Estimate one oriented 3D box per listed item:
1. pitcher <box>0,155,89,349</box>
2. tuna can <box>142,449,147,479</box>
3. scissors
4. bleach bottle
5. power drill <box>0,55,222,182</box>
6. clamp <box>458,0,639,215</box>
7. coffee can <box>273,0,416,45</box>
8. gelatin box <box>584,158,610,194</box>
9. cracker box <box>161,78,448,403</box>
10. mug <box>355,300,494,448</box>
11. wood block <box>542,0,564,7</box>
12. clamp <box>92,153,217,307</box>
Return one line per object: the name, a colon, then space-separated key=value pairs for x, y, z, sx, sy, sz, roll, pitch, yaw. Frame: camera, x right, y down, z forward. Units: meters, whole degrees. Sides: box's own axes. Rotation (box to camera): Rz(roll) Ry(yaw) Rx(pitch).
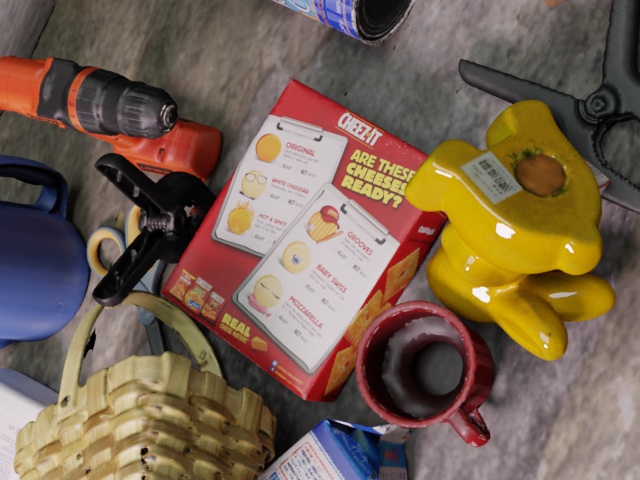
pitcher: x=-0.313 y=0.010 z=0.920 sx=0.145 sy=0.242 sz=0.149 roll=-20 pitch=78 yaw=16
tuna can: x=-0.194 y=0.209 z=0.944 sx=0.086 sy=0.033 sz=0.086 roll=-5 pitch=78 yaw=23
scissors: x=-0.172 y=0.063 z=0.973 sx=0.096 sy=0.016 sz=0.202 roll=-7 pitch=77 yaw=25
bleach bottle: x=-0.312 y=0.250 z=0.974 sx=0.103 sy=0.068 sz=0.251 roll=23 pitch=92 yaw=27
power drill: x=-0.161 y=-0.101 z=0.906 sx=0.185 sy=0.187 sz=0.057 roll=16 pitch=85 yaw=27
clamp: x=0.222 y=-0.110 z=0.816 sx=0.165 sy=0.036 sz=0.210 roll=-41 pitch=67 yaw=21
coffee can: x=0.004 y=-0.239 z=0.906 sx=0.140 sy=0.102 sz=0.103 roll=30 pitch=92 yaw=26
gelatin box: x=0.167 y=-0.043 z=0.819 sx=0.089 sy=0.030 sz=0.073 roll=45 pitch=130 yaw=25
cracker box: x=-0.006 y=0.001 z=0.881 sx=0.164 sy=0.072 sz=0.214 roll=33 pitch=93 yaw=24
mug: x=0.091 y=0.106 z=0.810 sx=0.093 sy=0.081 sz=0.117 roll=-43 pitch=66 yaw=11
wood block: x=0.164 y=-0.264 z=0.782 sx=0.090 sy=0.205 sz=0.091 roll=-32 pitch=69 yaw=15
clamp: x=-0.136 y=-0.006 z=0.890 sx=0.039 sy=0.171 sz=0.120 roll=15 pitch=95 yaw=27
